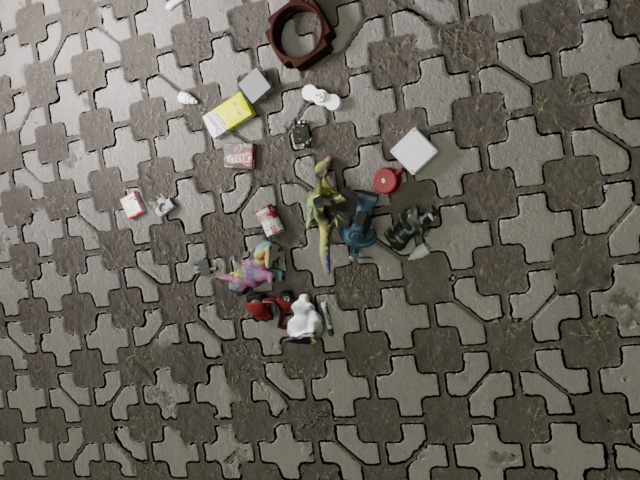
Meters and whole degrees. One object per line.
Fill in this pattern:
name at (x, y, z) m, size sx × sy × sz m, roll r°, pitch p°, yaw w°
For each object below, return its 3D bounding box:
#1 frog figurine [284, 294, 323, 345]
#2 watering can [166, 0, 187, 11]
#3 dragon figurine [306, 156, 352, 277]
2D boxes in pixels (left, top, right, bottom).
frog figurine at (-0.054, 0.273, 1.776) m, size 0.122 × 0.163 × 0.135 m, roll 24°, pitch -39°, yaw -33°
watering can at (-0.348, -0.871, 1.707) m, size 0.345 × 0.103 × 0.228 m, roll -28°, pitch 16°, yaw 18°
dragon figurine at (0.005, -0.084, 1.669) m, size 0.122 × 0.414 × 0.241 m, roll 10°, pitch -10°, yaw -14°
